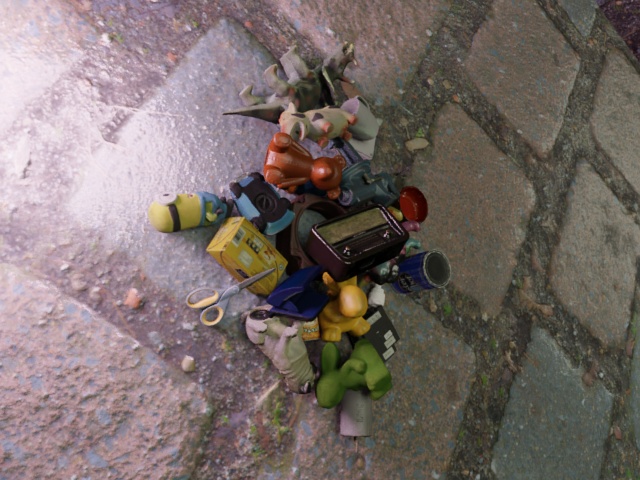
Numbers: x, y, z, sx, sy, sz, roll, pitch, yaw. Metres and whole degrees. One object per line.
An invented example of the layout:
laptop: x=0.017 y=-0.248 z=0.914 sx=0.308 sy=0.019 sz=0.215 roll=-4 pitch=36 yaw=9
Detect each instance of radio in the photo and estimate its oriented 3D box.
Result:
radio: x=0.092 y=0.003 z=1.260 sx=0.229 sy=0.073 sz=0.131 roll=-22 pitch=58 yaw=-34

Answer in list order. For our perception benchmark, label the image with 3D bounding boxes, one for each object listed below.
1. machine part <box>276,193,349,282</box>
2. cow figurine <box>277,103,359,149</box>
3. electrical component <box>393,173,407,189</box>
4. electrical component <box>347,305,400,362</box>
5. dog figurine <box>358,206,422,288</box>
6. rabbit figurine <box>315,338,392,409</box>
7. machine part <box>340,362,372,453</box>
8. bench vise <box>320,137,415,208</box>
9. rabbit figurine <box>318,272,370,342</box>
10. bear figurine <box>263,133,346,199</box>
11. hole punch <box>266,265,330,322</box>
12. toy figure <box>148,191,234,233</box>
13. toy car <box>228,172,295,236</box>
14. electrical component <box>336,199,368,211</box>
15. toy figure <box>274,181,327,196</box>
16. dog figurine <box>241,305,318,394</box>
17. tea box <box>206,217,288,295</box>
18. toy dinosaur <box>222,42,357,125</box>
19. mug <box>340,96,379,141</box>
machine part: x=-0.003 y=-0.004 z=1.328 sx=0.201 sy=0.087 sz=0.201 roll=12 pitch=70 yaw=-31
cow figurine: x=-0.016 y=-0.282 z=1.300 sx=0.127 sy=0.085 sz=0.195 roll=39 pitch=42 yaw=27
electrical component: x=0.221 y=-0.162 z=1.557 sx=0.094 sy=0.021 sz=0.063 roll=-15 pitch=87 yaw=-37
electrical component: x=0.138 y=0.251 z=1.375 sx=0.115 sy=0.058 sz=0.134 roll=-30 pitch=95 yaw=-33
dog figurine: x=0.154 y=0.023 z=1.392 sx=0.192 sy=0.108 sz=0.219 roll=35 pitch=60 yaw=30
rabbit figurine: x=0.059 y=0.303 z=1.214 sx=0.170 sy=0.121 sz=0.159 roll=-28 pitch=68 yaw=-7
machine part: x=0.088 y=0.382 z=1.294 sx=0.079 sy=0.079 sz=0.243 roll=13 pitch=71 yaw=-31
bench vise: x=0.098 y=-0.182 z=1.377 sx=0.223 sy=0.129 sz=0.240 roll=-27 pitch=78 yaw=-35
rabbit figurine: x=0.066 y=0.148 z=1.245 sx=0.122 sy=0.173 sz=0.162 roll=-1 pitch=72 yaw=-13
bear figurine: x=-0.028 y=-0.162 z=1.228 sx=0.196 sy=0.132 sz=0.120 roll=15 pitch=92 yaw=-12
hole punch: x=-0.051 y=0.112 z=1.183 sx=0.142 sy=0.116 sz=0.092 roll=-50 pitch=137 yaw=-54
toy figure: x=-0.277 y=-0.061 z=1.160 sx=0.180 sy=0.082 sz=0.089 roll=-1 pitch=77 yaw=-37
toy car: x=-0.145 y=-0.071 z=1.237 sx=0.161 sy=0.103 sz=0.109 roll=47 pitch=56 yaw=3
electrical component: x=0.091 y=-0.114 z=1.447 sx=0.078 sy=0.045 sz=0.102 roll=37 pitch=53 yaw=12
toy figure: x=-0.056 y=-0.139 z=1.344 sx=0.154 sy=0.058 sz=0.064 roll=8 pitch=68 yaw=-27
dog figurine: x=-0.094 y=0.252 z=1.209 sx=0.121 sy=0.173 sz=0.190 roll=-30 pitch=128 yaw=-48
tea box: x=-0.158 y=0.037 z=1.195 sx=0.169 sy=0.068 sz=0.098 roll=52 pitch=54 yaw=-35
toy dinosaur: x=-0.067 y=-0.363 z=1.364 sx=0.192 sy=0.131 sz=0.405 roll=47 pitch=63 yaw=-15
mug: x=0.106 y=-0.319 z=1.420 sx=0.107 sy=0.081 sz=0.109 roll=35 pitch=54 yaw=-36
